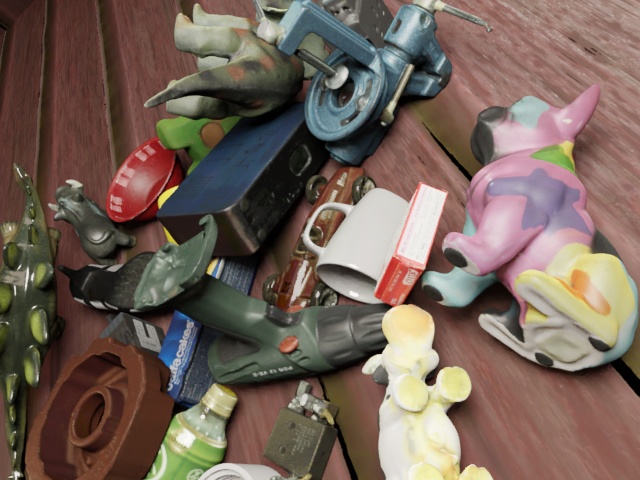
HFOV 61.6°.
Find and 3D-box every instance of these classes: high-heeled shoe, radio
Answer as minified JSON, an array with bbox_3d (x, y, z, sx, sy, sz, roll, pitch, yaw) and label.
[{"bbox_3d":[-0.261,0.074,0.783,0.249,0.145,0.086,9,70,12],"label":"high-heeled shoe"},{"bbox_3d":[-0.086,-0.082,0.678,0.131,0.073,0.229,2,47,37],"label":"radio"}]

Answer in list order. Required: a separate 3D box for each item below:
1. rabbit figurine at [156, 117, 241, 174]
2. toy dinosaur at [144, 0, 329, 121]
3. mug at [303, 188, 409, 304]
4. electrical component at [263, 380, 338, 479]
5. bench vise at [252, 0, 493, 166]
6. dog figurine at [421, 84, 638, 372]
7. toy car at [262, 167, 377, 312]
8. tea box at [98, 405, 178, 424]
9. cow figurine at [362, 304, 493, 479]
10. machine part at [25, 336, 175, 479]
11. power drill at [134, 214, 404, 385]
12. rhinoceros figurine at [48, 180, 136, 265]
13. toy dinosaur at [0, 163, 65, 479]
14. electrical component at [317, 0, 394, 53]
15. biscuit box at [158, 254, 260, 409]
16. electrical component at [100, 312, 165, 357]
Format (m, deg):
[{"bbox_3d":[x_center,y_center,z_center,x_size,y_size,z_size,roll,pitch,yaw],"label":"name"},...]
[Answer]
[{"bbox_3d":[-0.178,-0.180,0.831,0.159,0.121,0.170,-49,30,-4],"label":"rabbit figurine"},{"bbox_3d":[-0.082,-0.225,0.692,0.192,0.131,0.405,4,39,-2],"label":"toy dinosaur"},{"bbox_3d":[0.042,-0.003,0.560,0.110,0.080,0.107,27,65,2],"label":"mug"},{"bbox_3d":[-0.019,0.192,0.517,0.078,0.045,0.102,16,74,41],"label":"electrical component"},{"bbox_3d":[0.041,-0.200,0.598,0.223,0.240,0.129,-51,47,23],"label":"bench vise"},{"bbox_3d":[0.194,-0.026,0.447,0.192,0.108,0.219,32,68,18],"label":"dog figurine"},{"bbox_3d":[-0.001,-0.002,0.624,0.089,0.053,0.202,7,69,44],"label":"toy car"},{"bbox_3d":[-0.259,0.231,0.663,0.170,0.068,0.098,-25,50,23],"label":"tea box"},{"bbox_3d":[0.079,0.144,0.451,0.098,0.068,0.167,115,155,-53],"label":"cow figurine"},{"bbox_3d":[-0.235,0.193,0.579,0.179,0.056,0.179,-20,51,27],"label":"machine part"},{"bbox_3d":[-0.053,0.064,0.515,0.232,0.207,0.086,-26,45,33],"label":"power drill"},{"bbox_3d":[-0.388,-0.028,0.897,0.073,0.112,0.191,-51,53,3],"label":"rhinoceros figurine"},{"bbox_3d":[-0.435,0.124,0.782,0.199,0.105,0.470,-167,77,-67],"label":"toy dinosaur"},{"bbox_3d":[0.050,-0.285,0.703,0.058,0.134,0.115,-15,57,31],"label":"electrical component"},{"bbox_3d":[-0.139,0.100,0.656,0.059,0.062,0.202,-4,61,37],"label":"biscuit box"},{"bbox_3d":[-0.246,0.132,0.713,0.048,0.074,0.119,-45,43,7],"label":"electrical component"}]
